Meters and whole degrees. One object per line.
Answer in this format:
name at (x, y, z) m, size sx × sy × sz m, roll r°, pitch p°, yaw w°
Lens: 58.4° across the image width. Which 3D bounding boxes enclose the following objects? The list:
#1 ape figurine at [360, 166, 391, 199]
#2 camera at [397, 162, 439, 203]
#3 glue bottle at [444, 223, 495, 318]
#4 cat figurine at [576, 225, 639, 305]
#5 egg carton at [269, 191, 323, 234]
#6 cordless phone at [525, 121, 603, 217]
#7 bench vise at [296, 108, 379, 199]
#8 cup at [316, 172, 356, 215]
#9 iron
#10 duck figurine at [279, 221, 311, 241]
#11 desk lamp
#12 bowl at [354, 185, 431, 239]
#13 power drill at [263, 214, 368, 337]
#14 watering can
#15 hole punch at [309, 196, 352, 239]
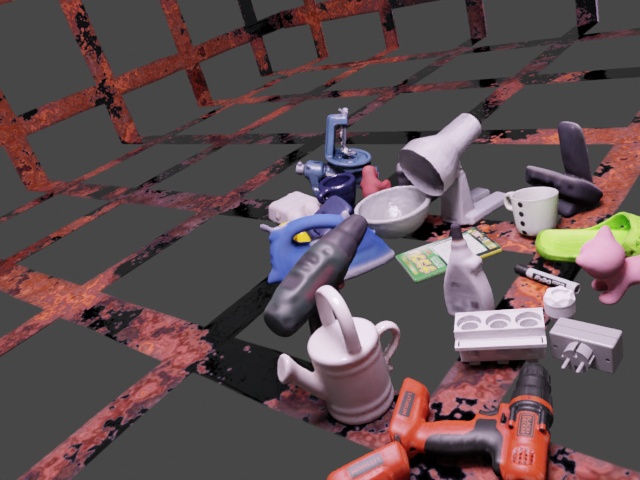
ape figurine at (0.130, -0.141, 1.411) m, size 0.077 × 0.092 × 0.076 m, roll 9°, pitch 36°, yaw 41°
camera at (0.243, -0.150, 1.352) m, size 0.142 × 0.101 × 0.137 m, roll -3°, pitch 30°, yaw 26°
glue bottle at (0.225, 0.050, 0.895) m, size 0.077 × 0.173 × 0.037 m, roll 10°, pitch 37°, yaw 42°
cat figurine at (0.448, 0.033, 0.861) m, size 0.127 × 0.118 × 0.067 m, roll -10°, pitch 27°, yaw 13°
egg carton at (-0.059, -0.064, 1.398) m, size 0.107 × 0.069 × 0.149 m, roll -30°, pitch 29°, yaw -24°
cordless phone at (0.473, -0.153, 1.129) m, size 0.094 × 0.185 × 0.147 m, roll -27°, pitch 28°, yaw -20°
bench vise at (0.033, -0.219, 1.473) m, size 0.207 × 0.220 × 0.121 m, roll -18°, pitch 26°, yaw -2°
cup at (0.042, -0.096, 1.372) m, size 0.091 × 0.095 × 0.118 m, roll 9°, pitch 36°, yaw 42°
iron at (0.011, 0.004, 1.144) m, size 0.258 × 0.142 × 0.118 m, roll -14°, pitch 27°, yaw 5°
duck figurine at (-0.065, 0.000, 1.259) m, size 0.077 × 0.086 × 0.105 m, roll 1°, pitch 32°, yaw 32°
desk lamp at (0.276, -0.140, 1.186) m, size 0.204 × 0.214 × 0.117 m, roll -29°, pitch 29°, yaw -24°
bowl at (0.162, -0.049, 1.234) m, size 0.167 × 0.075 × 0.167 m, roll -13°, pitch 27°, yaw 7°
power drill at (0.018, 0.098, 0.883) m, size 0.075 × 0.209 × 0.230 m, roll 9°, pitch 36°, yaw 41°
watering can at (0.028, 0.154, 0.785) m, size 0.173 × 0.194 × 0.100 m, roll -35°, pitch 32°, yaw -33°
hole punch at (0.022, -0.037, 1.273) m, size 0.101 × 0.091 × 0.108 m, roll -24°, pitch 27°, yaw -15°
